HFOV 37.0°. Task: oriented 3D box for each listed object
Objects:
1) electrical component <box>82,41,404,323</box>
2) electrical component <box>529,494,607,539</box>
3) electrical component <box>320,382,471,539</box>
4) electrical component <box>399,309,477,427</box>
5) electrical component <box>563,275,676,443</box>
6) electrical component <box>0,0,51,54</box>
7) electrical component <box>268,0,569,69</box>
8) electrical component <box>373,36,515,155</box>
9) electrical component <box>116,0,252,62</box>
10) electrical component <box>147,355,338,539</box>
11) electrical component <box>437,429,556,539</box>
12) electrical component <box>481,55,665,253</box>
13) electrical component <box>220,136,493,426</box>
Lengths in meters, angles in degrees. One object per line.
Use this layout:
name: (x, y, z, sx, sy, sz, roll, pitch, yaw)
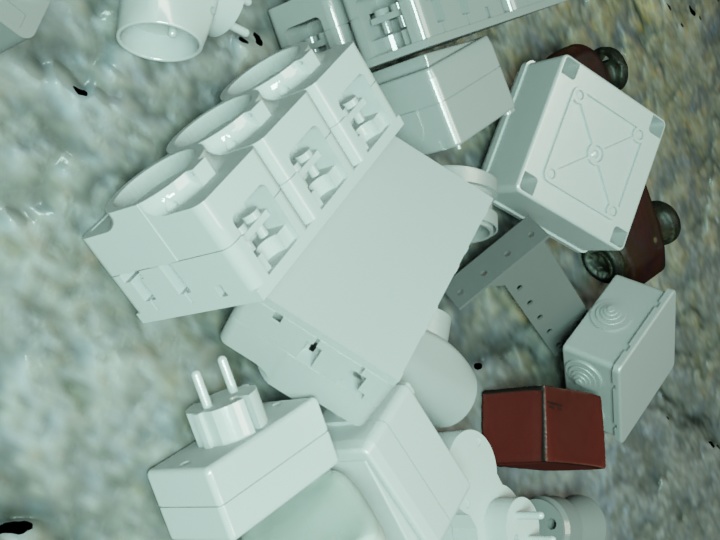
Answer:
electrical component: (-0.057, -0.049, 0.541, 0.061, 0.089, 0.150, 57, 45, -23)
electrical component: (0.139, 0.179, 0.748, 0.055, 0.045, 0.045, 12, 73, -47)
electrical component: (0.007, 0.109, 0.599, 0.096, 0.062, 0.061, 58, 45, -22)
electrical component: (0.035, 0.046, 0.659, 0.077, 0.044, 0.079, 33, 58, -40)
electrical component: (0.193, 0.064, 0.801, 0.099, 0.048, 0.099, -47, 142, -29)
electrical component: (-0.159, -0.143, 0.472, 0.050, 0.056, 0.089, 38, 55, -38)
electrical component: (0.043, -0.170, 0.671, 0.186, 0.105, 0.060, -30, 104, -48)
electrical component: (0.053, -0.116, 0.703, 0.096, 0.062, 0.061, -37, 109, -46)
electrical component: (-0.087, -0.147, 0.564, 0.079, 0.043, 0.077, 18, 68, -45)
electrical component: (-0.063, 0.081, 0.537, 0.083, 0.047, 0.075, -29, 103, -48)
electrical component: (0.087, 0.160, 0.670, 0.052, 0.074, 0.138, -45, 115, -44)
electrical component: (0.153, -0.082, 0.778, 0.109, 0.056, 0.108, 27, 79, -27)
electrical component: (0.000, 0.000, 0.594, 0.089, 0.061, 0.150, 32, 49, -1)
